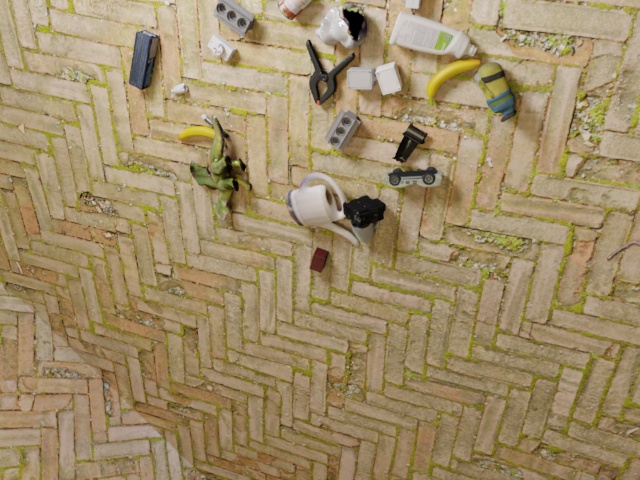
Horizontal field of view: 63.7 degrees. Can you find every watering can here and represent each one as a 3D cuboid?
[{"bbox_3d":[0.006,-0.096,1.915,0.223,0.106,0.341,-9,124,23],"label":"watering can"}]

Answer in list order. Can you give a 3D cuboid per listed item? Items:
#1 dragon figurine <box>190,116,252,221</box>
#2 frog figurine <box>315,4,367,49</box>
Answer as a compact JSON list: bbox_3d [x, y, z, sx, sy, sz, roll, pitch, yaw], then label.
[{"bbox_3d":[-0.407,-0.265,1.963,0.242,0.124,0.404,-4,115,29],"label":"dragon figurine"},{"bbox_3d":[0.067,-0.656,1.605,0.136,0.124,0.159,47,158,-20],"label":"frog figurine"}]
